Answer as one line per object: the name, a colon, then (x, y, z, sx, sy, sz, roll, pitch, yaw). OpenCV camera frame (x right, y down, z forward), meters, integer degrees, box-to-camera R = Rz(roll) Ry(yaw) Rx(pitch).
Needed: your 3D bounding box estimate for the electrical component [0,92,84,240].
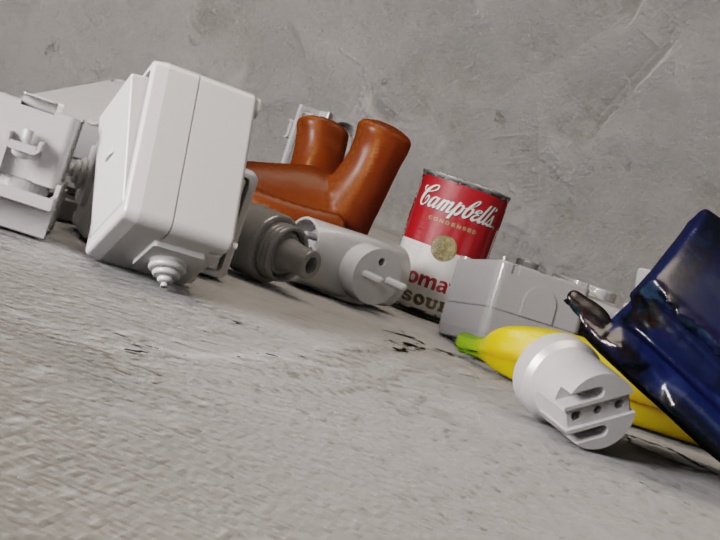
electrical component: (-0.198, -0.065, 0.510, 0.121, 0.063, 0.079, 18, 4, -12)

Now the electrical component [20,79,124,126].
electrical component: (-0.207, -0.111, 0.872, 0.109, 0.056, 0.109, 23, 31, 38)

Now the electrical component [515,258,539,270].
electrical component: (0.119, 0.022, 0.824, 0.048, 0.062, 0.048, 19, 4, -1)

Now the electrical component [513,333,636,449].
electrical component: (0.094, 0.053, 0.470, 0.040, 0.040, 0.046, 18, 9, -20)

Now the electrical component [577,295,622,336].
electrical component: (0.155, 0.046, 0.741, 0.059, 0.053, 0.095, 16, 5, -35)

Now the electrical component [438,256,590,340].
electrical component: (0.092, 0.029, 0.683, 0.062, 0.061, 0.096, 17, -3, -14)

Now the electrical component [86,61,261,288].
electrical component: (-0.092, -0.039, 0.500, 0.061, 0.096, 0.062, 17, -25, -25)

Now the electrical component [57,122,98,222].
electrical component: (-0.173, -0.060, 0.613, 0.066, 0.055, 0.048, 18, 4, -14)

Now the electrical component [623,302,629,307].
electrical component: (0.205, 0.059, 0.772, 0.047, 0.065, 0.077, 16, -24, -36)

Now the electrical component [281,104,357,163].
electrical component: (-0.042, -0.073, 0.927, 0.079, 0.121, 0.063, 17, 2, -32)

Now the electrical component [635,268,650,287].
electrical component: (0.245, 0.047, 0.841, 0.048, 0.099, 0.099, 7, 4, 2)

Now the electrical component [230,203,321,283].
electrical component: (-0.051, -0.013, 0.637, 0.062, 0.043, 0.043, 24, 6, 35)

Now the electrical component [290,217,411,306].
electrical component: (0.000, 0.000, 0.697, 0.077, 0.044, 0.079, 16, 5, -35)

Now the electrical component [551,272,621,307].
electrical component: (0.182, 0.039, 0.915, 0.054, 0.059, 0.095, 22, 5, 31)

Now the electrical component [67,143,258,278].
electrical component: (-0.111, -0.039, 0.581, 0.096, 0.061, 0.061, 17, 4, -24)
